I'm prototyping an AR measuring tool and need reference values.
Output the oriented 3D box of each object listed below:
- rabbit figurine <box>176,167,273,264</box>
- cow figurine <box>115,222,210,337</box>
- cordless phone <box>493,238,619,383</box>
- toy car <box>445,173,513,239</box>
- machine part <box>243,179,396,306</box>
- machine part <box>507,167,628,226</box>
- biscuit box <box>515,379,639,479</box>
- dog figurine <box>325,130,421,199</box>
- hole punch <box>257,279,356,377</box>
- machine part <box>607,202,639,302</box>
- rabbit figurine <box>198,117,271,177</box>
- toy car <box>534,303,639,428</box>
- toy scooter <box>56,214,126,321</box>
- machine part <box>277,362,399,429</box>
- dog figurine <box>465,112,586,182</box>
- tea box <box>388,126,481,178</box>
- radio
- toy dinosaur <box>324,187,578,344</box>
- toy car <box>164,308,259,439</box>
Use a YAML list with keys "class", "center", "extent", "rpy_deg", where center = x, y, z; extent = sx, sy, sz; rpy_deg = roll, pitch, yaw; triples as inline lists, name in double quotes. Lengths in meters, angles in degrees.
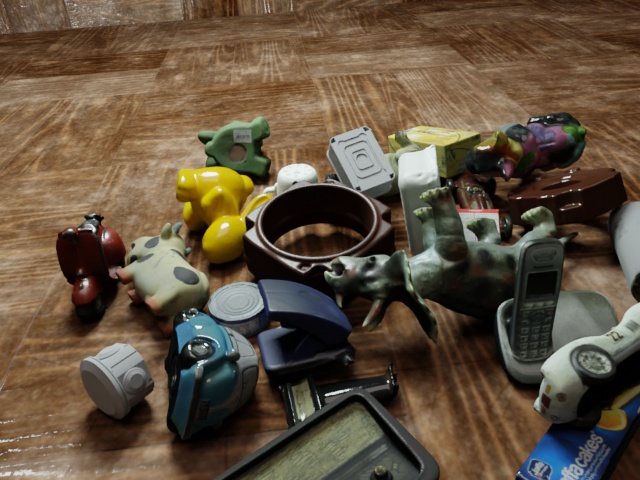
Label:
- class: "rabbit figurine"
  center: [-0.158, -0.031, 0.907]
  extent: [0.162, 0.121, 0.173]
  rpy_deg: [-2, 47, -14]
- class: "cow figurine"
  center: [-0.229, 0.046, 0.800]
  extent: [0.127, 0.085, 0.195]
  rpy_deg: [-32, 40, -26]
- class: "cordless phone"
  center: [0.281, 0.072, 0.623]
  extent: [0.147, 0.184, 0.089]
  rpy_deg: [-6, 30, -2]
- class: "toy car"
  center: [0.274, -0.060, 0.937]
  extent: [0.089, 0.053, 0.202]
  rpy_deg: [2, 34, 3]
- class: "machine part"
  center: [-0.002, -0.002, 0.826]
  extent: [0.202, 0.087, 0.201]
  rpy_deg: [32, 52, 32]
- class: "machine part"
  center: [0.400, -0.072, 0.881]
  extent: [0.179, 0.056, 0.179]
  rpy_deg: [-17, 11, 3]
- class: "biscuit box"
  center: [0.267, 0.203, 0.539]
  extent: [0.059, 0.062, 0.203]
  rpy_deg: [26, 43, 37]
- class: "dog figurine"
  center: [0.104, -0.099, 0.987]
  extent: [0.173, 0.121, 0.190]
  rpy_deg: [11, 51, 25]
- class: "hole punch"
  center: [-0.023, 0.100, 0.679]
  extent: [0.116, 0.092, 0.142]
  rpy_deg: [-9, 16, -11]
- class: "machine part"
  center: [0.474, 0.016, 0.780]
  extent: [0.079, 0.079, 0.243]
  rpy_deg: [5, 36, 13]
- class: "rabbit figurine"
  center: [-0.174, -0.194, 1.151]
  extent: [0.159, 0.121, 0.170]
  rpy_deg: [-10, 16, 4]
- class: "toy car"
  center: [0.297, 0.118, 0.538]
  extent: [0.202, 0.073, 0.056]
  rpy_deg: [-21, 36, -24]
- class: "toy scooter"
  center: [-0.346, 0.018, 0.806]
  extent: [0.075, 0.135, 0.184]
  rpy_deg: [-9, 33, -4]
- class: "machine part"
  center: [0.025, 0.179, 0.622]
  extent: [0.139, 0.039, 0.084]
  rpy_deg: [-13, 27, -10]
- class: "dog figurine"
  center: [0.367, -0.161, 0.957]
  extent: [0.192, 0.108, 0.219]
  rpy_deg: [-8, 9, 30]
- class: "tea box"
  center: [0.227, -0.178, 1.071]
  extent: [0.098, 0.068, 0.170]
  rpy_deg: [-22, 26, -24]
- class: "radio"
  center: [-0.008, 0.248, 0.489]
  extent: [0.229, 0.073, 0.131]
  rpy_deg: [-26, 40, -28]
- class: "toy dinosaur"
  center: [0.218, 0.045, 0.719]
  extent: [0.405, 0.192, 0.131]
  rpy_deg: [6, -14, -19]
- class: "toy car"
  center: [-0.125, 0.152, 0.632]
  extent: [0.103, 0.109, 0.162]
  rpy_deg: [10, 17, -21]
